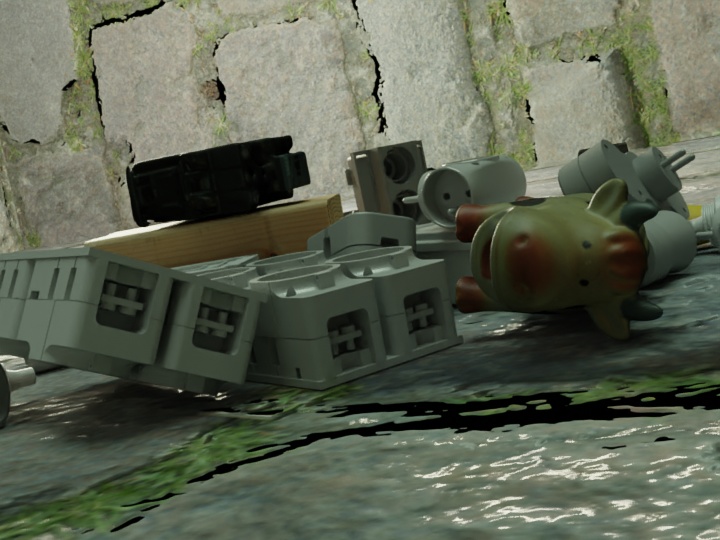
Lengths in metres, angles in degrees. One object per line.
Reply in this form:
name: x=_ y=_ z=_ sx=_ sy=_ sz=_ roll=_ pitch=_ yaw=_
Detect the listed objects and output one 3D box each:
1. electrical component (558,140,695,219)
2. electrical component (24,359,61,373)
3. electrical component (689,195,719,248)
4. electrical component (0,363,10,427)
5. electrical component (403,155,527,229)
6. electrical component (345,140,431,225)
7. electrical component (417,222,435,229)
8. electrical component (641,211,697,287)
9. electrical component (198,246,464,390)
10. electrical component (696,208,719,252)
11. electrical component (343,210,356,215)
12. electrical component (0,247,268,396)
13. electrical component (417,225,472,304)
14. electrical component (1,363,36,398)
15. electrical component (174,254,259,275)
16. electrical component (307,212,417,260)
electrical component: x=0.206 y=-0.063 z=0.774 sx=0.074 sy=0.052 sz=0.138 roll=-35 pitch=-25 yaw=28
electrical component: x=-0.242 y=0.046 z=0.863 sx=0.059 sy=0.053 sz=0.095 roll=-13 pitch=7 yaw=-20
electrical component: x=0.275 y=-0.036 z=0.807 sx=0.062 sy=0.048 sz=0.048 roll=-17 pitch=2 yaw=33
electrical component: x=-0.244 y=0.076 z=0.641 sx=0.055 sy=0.045 sz=0.045 roll=-10 pitch=6 yaw=6
electrical component: x=0.069 y=-0.057 z=0.787 sx=0.079 sy=0.044 sz=0.077 roll=-5 pitch=8 yaw=38
electrical component: x=0.030 y=-0.056 z=1.020 sx=0.079 sy=0.121 sz=0.063 roll=-14 pitch=5 yaw=-32
electrical component: x=0.054 y=-0.017 z=0.925 sx=0.057 sy=0.058 sz=0.078 roll=-13 pitch=2 yaw=-10
electrical component: x=0.196 y=-0.014 z=0.731 sx=0.045 sy=0.045 sz=0.055 roll=-4 pitch=9 yaw=45
electrical component: x=-0.039 y=0.026 z=0.685 sx=0.105 sy=0.060 sz=0.186 roll=-15 pitch=8 yaw=-35
electrical component: x=0.271 y=-0.028 z=0.742 sx=0.077 sy=0.043 sz=0.079 roll=-17 pitch=8 yaw=-37
electrical component: x=-0.048 y=-0.021 z=1.100 sx=0.121 sy=0.063 sz=0.079 roll=-16 pitch=9 yaw=-41
electrical component: x=-0.151 y=0.031 z=0.639 sx=0.105 sy=0.060 sz=0.186 roll=17 pitch=-10 yaw=-33
electrical component: x=0.105 y=-0.011 z=0.800 sx=0.109 sy=0.056 sz=0.109 roll=-15 pitch=8 yaw=-34
electrical component: x=-0.242 y=0.075 z=0.698 sx=0.061 sy=0.035 sz=0.035 roll=-11 pitch=6 yaw=-30
electrical component: x=-0.133 y=0.028 z=0.834 sx=0.113 sy=0.057 sz=0.078 roll=-9 pitch=7 yaw=10
electrical component: x=0.000 y=0.000 z=0.778 sx=0.054 sy=0.059 sz=0.095 roll=6 pitch=-15 yaw=-25
